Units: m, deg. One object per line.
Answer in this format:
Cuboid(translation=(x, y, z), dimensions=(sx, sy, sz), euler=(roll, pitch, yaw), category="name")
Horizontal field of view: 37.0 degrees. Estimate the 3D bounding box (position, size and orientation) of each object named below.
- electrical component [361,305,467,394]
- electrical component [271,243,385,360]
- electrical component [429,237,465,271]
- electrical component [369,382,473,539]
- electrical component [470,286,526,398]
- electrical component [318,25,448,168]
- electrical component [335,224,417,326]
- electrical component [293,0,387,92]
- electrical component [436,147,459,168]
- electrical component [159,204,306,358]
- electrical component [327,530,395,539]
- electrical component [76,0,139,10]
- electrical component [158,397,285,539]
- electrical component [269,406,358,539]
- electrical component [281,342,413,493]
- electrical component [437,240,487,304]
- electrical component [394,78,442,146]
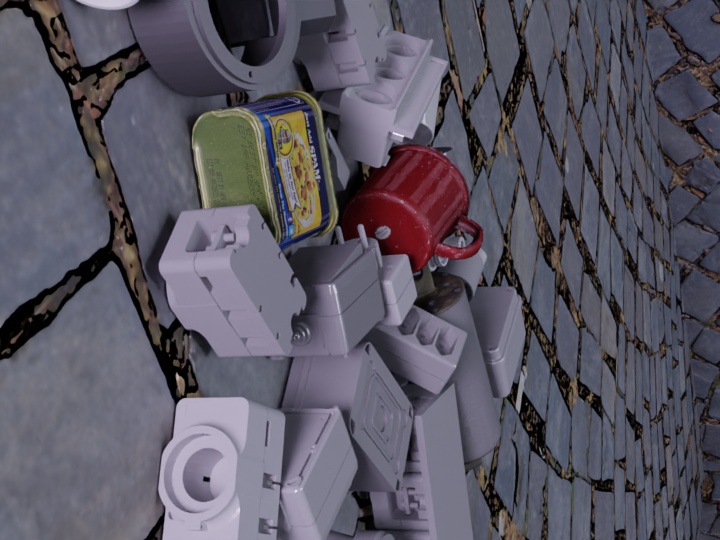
Cuboid(translation=(0.033, 0.071, 0.897), dimensions=(0.075, 0.083, 0.047), euler=(-62, 180, 39), category="electrical component")
Cuboid(translation=(-0.030, 0.022, 0.758), dimensions=(0.096, 0.062, 0.061), euler=(-42, 125, -62), category="electrical component")
Cuboid(translation=(0.065, -0.020, 0.986), dimensions=(0.043, 0.062, 0.043), euler=(-4, 90, -67), category="electrical component")
Cuboid(translation=(0.046, 0.180, 0.913), dimensions=(0.089, 0.062, 0.150), euler=(-29, 113, -65), category="electrical component")
Cuboid(translation=(0.118, 0.070, 1.080), dimensions=(0.113, 0.078, 0.057), euler=(-64, 146, -50), category="electrical component")
Cuboid(translation=(0.018, -0.142, 0.885), dimensions=(0.121, 0.079, 0.063), euler=(-65, 172, -49), category="electrical component")
Cuboid(translation=(0.000, 0.000, 0.826), dimensions=(0.047, 0.066, 0.076), euler=(-55, 136, -56), category="electrical component")
Cuboid(translation=(-0.023, -0.186, 0.813), dimensions=(0.050, 0.056, 0.089), euler=(-68, 146, -46), category="electrical component")
Cuboid(translation=(0.068, -0.071, 1.025), dimensions=(0.079, 0.043, 0.077), euler=(-42, 125, -62), category="electrical component")
Cuboid(translation=(-0.079, 0.009, 0.652), dimensions=(0.089, 0.056, 0.050), euler=(63, 32, -43), category="electrical component")
Cuboid(translation=(-0.005, 0.215, 0.796), dimensions=(0.045, 0.055, 0.045), euler=(-4, 90, -67), category="electrical component")
Cuboid(translation=(-0.133, -0.172, 0.566), dimensions=(0.045, 0.045, 0.055), euler=(43, 48, -59), category="electrical component")
Cuboid(translation=(-0.082, 0.123, 0.635), dimensions=(0.056, 0.050, 0.089), euler=(35, 54, -61), category="electrical component")
Cuboid(translation=(-0.047, 0.141, 0.699), dimensions=(0.096, 0.062, 0.061), euler=(-60, 140, -52), category="electrical component")
Cuboid(translation=(-0.009, 0.111, 0.800), dimensions=(0.113, 0.057, 0.078), euler=(58, 36, -48), category="electrical component")
Cuboid(translation=(0.103, -0.002, 1.098), dimensions=(0.081, 0.043, 0.043), euler=(-64, 143, -50), category="electrical component")
Cuboid(translation=(0.044, -0.165, 0.982), dimensions=(0.079, 0.044, 0.077), euler=(53, 39, -52), category="electrical component")
